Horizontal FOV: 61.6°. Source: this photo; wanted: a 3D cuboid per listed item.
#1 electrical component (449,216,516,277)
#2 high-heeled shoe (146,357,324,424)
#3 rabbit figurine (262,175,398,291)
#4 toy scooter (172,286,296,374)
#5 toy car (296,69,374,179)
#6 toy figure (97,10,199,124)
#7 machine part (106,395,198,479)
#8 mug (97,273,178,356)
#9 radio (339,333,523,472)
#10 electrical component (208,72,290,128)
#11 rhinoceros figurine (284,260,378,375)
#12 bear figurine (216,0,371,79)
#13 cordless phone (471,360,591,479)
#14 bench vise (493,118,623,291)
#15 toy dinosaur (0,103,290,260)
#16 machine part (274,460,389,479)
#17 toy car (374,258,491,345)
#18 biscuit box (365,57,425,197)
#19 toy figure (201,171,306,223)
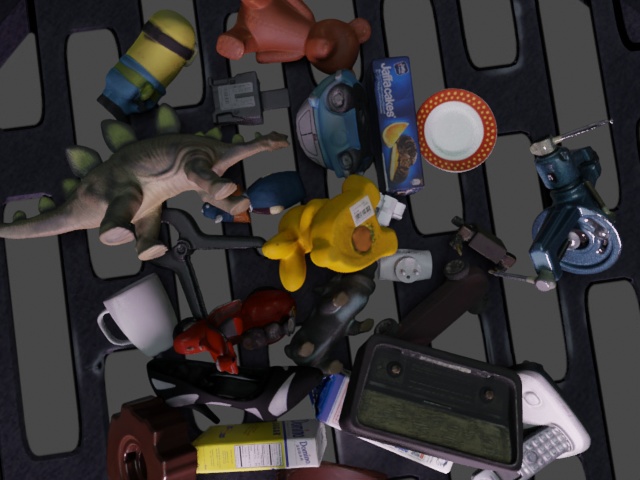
[{"bbox_3d":[0.239,0.011,0.800,0.102,0.078,0.045,32,107,-6],"label":"electrical component"},{"bbox_3d":[-0.125,0.185,0.748,0.249,0.086,0.145,-30,110,26],"label":"high-heeled shoe"},{"bbox_3d":[-0.002,-0.002,0.751,0.162,0.173,0.121,-44,121,-22],"label":"rabbit figurine"},{"bbox_3d":[-0.106,0.128,0.739,0.184,0.135,0.075,-17,110,-18],"label":"toy scooter"},{"bbox_3d":[0.018,-0.165,0.798,0.103,0.109,0.161,-3,101,22],"label":"toy car"},{"bbox_3d":[-0.253,-0.254,0.794,0.082,0.089,0.180,41,84,-5],"label":"toy figure"},{"bbox_3d":[-0.234,0.304,0.731,0.056,0.179,0.179,0,86,-45],"label":"machine part"},{"bbox_3d":[-0.261,0.118,0.781,0.109,0.081,0.107,-30,97,-2],"label":"mug"},{"bbox_3d":[0.150,0.215,0.714,0.230,0.073,0.131,17,64,-5],"label":"radio"},{"bbox_3d":[-0.106,-0.212,0.817,0.119,0.048,0.074,-4,88,0],"label":"electrical component"},{"bbox_3d":[0.025,0.102,0.773,0.073,0.112,0.190,35,80,-17],"label":"rhinoceros figurine"},{"bbox_3d":[-0.032,-0.296,0.787,0.196,0.132,0.120,25,115,4],"label":"bear figurine"},{"bbox_3d":[0.278,0.277,0.783,0.184,0.089,0.146,-38,89,2],"label":"cordless phone"},{"bbox_3d":[0.343,-0.027,0.752,0.240,0.129,0.223,-44,118,-36],"label":"bench vise"},{"bbox_3d":[-0.268,-0.074,0.760,0.471,0.105,0.199,-22,62,-7],"label":"toy dinosaur"},{"bbox_3d":[0.030,0.376,0.711,0.201,0.201,0.087,13,89,-1],"label":"machine part"},{"bbox_3d":[0.164,0.112,0.797,0.202,0.053,0.089,-40,118,-1],"label":"toy car"},{"bbox_3d":[0.112,-0.169,0.811,0.059,0.063,0.202,-7,88,-3],"label":"biscuit box"},{"bbox_3d":[-0.099,-0.059,0.803,0.154,0.064,0.057,-17,125,3],"label":"toy figure"}]
